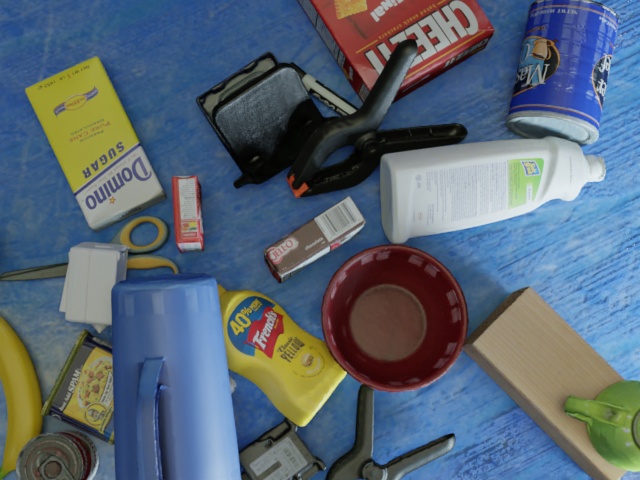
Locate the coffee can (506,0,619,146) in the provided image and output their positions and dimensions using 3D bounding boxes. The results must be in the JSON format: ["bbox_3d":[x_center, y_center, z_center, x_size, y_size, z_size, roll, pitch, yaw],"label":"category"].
[{"bbox_3d":[0.272,-0.188,1.199,0.103,0.103,0.140,13,82,0],"label":"coffee can"}]

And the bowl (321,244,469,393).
[{"bbox_3d":[0.079,0.088,1.175,0.162,0.055,0.162,1,78,-5],"label":"bowl"}]

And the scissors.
[{"bbox_3d":[-0.255,0.012,1.199,0.201,0.016,0.096,8,84,-1],"label":"scissors"}]

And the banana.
[{"bbox_3d":[-0.340,0.164,1.166,0.069,0.037,0.198,-8,82,-2],"label":"banana"}]

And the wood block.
[{"bbox_3d":[0.261,0.156,1.157,0.206,0.090,0.091,45,83,4],"label":"wood block"}]

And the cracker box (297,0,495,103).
[{"bbox_3d":[0.073,-0.278,1.222,0.164,0.072,0.214,-31,85,-5],"label":"cracker box"}]

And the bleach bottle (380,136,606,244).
[{"bbox_3d":[0.196,-0.060,1.195,0.250,0.068,0.102,-6,113,-9],"label":"bleach bottle"}]

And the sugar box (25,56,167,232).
[{"bbox_3d":[-0.252,-0.107,1.202,0.093,0.048,0.176,-27,82,-5],"label":"sugar box"}]

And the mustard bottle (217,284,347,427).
[{"bbox_3d":[-0.065,0.110,1.161,0.191,0.058,0.096,38,49,5],"label":"mustard bottle"}]

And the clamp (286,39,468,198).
[{"bbox_3d":[0.060,-0.111,1.191,0.210,0.164,0.036,-38,45,12],"label":"clamp"}]

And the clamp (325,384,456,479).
[{"bbox_3d":[0.068,0.252,1.165,0.120,0.039,0.171,25,88,7],"label":"clamp"}]

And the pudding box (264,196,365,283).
[{"bbox_3d":[-0.008,0.001,1.172,0.113,0.090,0.039,-31,86,-6],"label":"pudding box"}]

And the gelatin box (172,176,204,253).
[{"bbox_3d":[-0.144,-0.027,1.172,0.030,0.089,0.073,-3,82,-4],"label":"gelatin box"}]

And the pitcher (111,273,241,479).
[{"bbox_3d":[-0.152,0.159,1.081,0.144,0.149,0.243,-6,93,-36],"label":"pitcher"}]

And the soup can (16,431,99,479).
[{"bbox_3d":[-0.274,0.236,1.125,0.068,0.102,0.068,0,82,-2],"label":"soup can"}]

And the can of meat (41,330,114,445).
[{"bbox_3d":[-0.240,0.161,1.160,0.084,0.057,0.102,25,83,0],"label":"can of meat"}]

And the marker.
[{"bbox_3d":[0.007,-0.167,1.231,0.121,0.020,0.020,36,83,3],"label":"marker"}]
